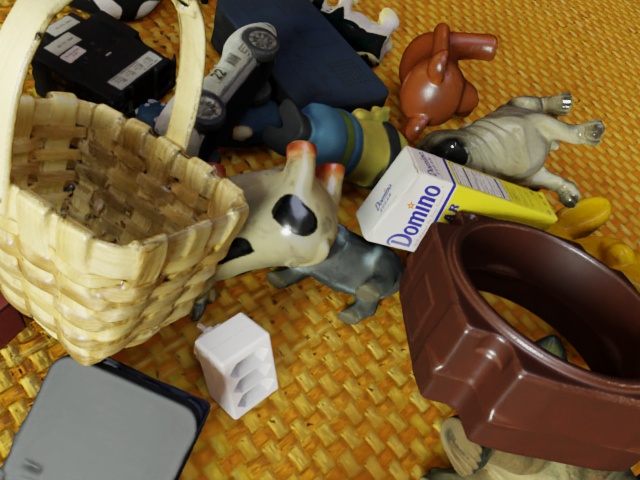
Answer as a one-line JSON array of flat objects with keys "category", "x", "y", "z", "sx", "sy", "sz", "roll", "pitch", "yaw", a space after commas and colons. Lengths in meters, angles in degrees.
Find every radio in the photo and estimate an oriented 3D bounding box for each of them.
[{"category": "radio", "x": -0.033, "y": -0.221, "z": 0.676, "sx": 0.131, "sy": 0.073, "sz": 0.230, "roll": -24, "pitch": 66, "yaw": -30}]

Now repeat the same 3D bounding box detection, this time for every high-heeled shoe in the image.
[{"category": "high-heeled shoe", "x": -0.220, "y": -0.354, "z": 0.657, "sx": 0.249, "sy": 0.145, "sz": 0.086, "roll": -11, "pitch": 60, "yaw": -27}]

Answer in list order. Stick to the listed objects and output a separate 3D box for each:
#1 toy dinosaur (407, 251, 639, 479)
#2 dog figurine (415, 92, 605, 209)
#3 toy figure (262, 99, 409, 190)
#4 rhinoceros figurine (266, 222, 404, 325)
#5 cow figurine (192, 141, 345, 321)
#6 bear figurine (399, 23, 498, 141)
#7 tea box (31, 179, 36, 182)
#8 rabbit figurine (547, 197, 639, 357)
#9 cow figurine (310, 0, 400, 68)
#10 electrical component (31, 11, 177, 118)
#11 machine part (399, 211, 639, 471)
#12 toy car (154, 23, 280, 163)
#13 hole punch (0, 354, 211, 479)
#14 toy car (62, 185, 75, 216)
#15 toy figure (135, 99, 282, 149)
[{"category": "toy dinosaur", "x": 0.181, "y": 0.175, "z": 0.462, "sx": 0.198, "sy": 0.105, "sz": 0.472, "roll": -14, "pitch": 58, "yaw": -35}, {"category": "dog figurine", "x": 0.184, "y": -0.110, "z": 0.609, "sx": 0.191, "sy": 0.121, "sz": 0.172, "roll": 1, "pitch": 20, "yaw": -8}, {"category": "toy figure", "x": 0.025, "y": -0.098, "z": 0.587, "sx": 0.180, "sy": 0.082, "sz": 0.089, "roll": 0, "pitch": 71, "yaw": -48}, {"category": "rhinoceros figurine", "x": -0.001, "y": -0.002, "z": 0.534, "sx": 0.190, "sy": 0.073, "sz": 0.112, "roll": 33, "pitch": 54, "yaw": 5}, {"category": "cow figurine", "x": -0.076, "y": -0.001, "z": 0.463, "sx": 0.195, "sy": 0.085, "sz": 0.127, "roll": -9, "pitch": 68, "yaw": 26}, {"category": "bear figurine", "x": 0.160, "y": -0.194, "z": 0.665, "sx": 0.132, "sy": 0.120, "sz": 0.196, "roll": 11, "pitch": 30, "yaw": -6}, {"category": "tea box", "x": -0.287, "y": -0.077, "z": 0.429, "sx": 0.068, "sy": 0.169, "sz": 0.098, "roll": 12, "pitch": 55, "yaw": -9}, {"category": "rabbit figurine", "x": 0.279, "y": 0.022, "z": 0.591, "sx": 0.173, "sy": 0.121, "sz": 0.162, "roll": 25, "pitch": 57, "yaw": 23}, {"category": "cow figurine", "x": 0.021, "y": -0.302, "z": 0.755, "sx": 0.167, "sy": 0.068, "sz": 0.098, "roll": 29, "pitch": 59, "yaw": 3}, {"category": "electrical component", "x": -0.244, "y": -0.190, "z": 0.592, "sx": 0.134, "sy": 0.058, "sz": 0.115, "roll": 32, "pitch": 51, "yaw": 4}, {"category": "machine part", "x": 0.176, "y": 0.070, "z": 0.441, "sx": 0.201, "sy": 0.087, "sz": 0.201, "roll": 16, "pitch": 34, "yaw": -11}, {"category": "toy car", "x": -0.094, "y": -0.140, "z": 0.526, "sx": 0.056, "sy": 0.073, "sz": 0.202, "roll": 25, "pitch": 55, "yaw": 2}, {"category": "hole punch", "x": -0.149, "y": 0.147, "z": 0.387, "sx": 0.142, "sy": 0.092, "sz": 0.115, "roll": 26, "pitch": 82, "yaw": -3}, {"category": "toy car", "x": -0.221, "y": -0.036, "z": 0.499, "sx": 0.089, "sy": 0.053, "sz": 0.202, "roll": 6, "pitch": 54, "yaw": -18}, {"category": "toy figure", "x": -0.121, "y": -0.128, "z": 0.590, "sx": 0.154, "sy": 0.064, "sz": 0.057, "roll": -5, "pitch": 100, "yaw": -17}]
